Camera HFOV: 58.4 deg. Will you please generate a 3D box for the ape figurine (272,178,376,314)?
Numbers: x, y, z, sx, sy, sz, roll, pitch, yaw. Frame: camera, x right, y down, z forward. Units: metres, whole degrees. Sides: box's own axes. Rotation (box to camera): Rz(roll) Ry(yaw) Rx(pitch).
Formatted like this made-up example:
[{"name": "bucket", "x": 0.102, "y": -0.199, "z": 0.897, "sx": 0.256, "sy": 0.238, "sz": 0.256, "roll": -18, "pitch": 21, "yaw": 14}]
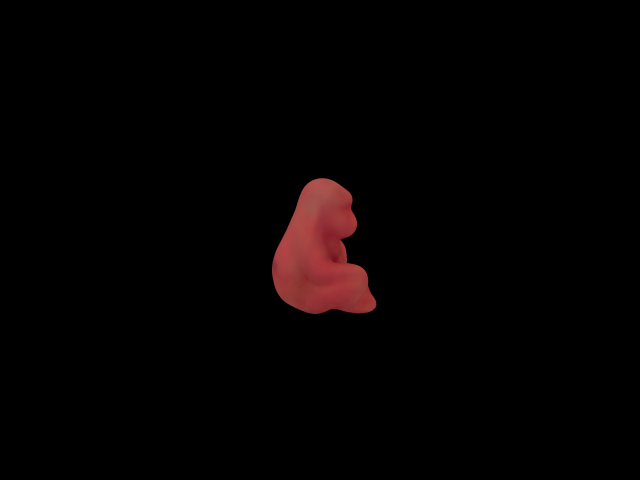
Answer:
[{"name": "ape figurine", "x": 0.004, "y": 0.001, "z": 0.400, "sx": 0.076, "sy": 0.092, "sz": 0.078, "roll": 3, "pitch": 32, "yaw": 5}]
